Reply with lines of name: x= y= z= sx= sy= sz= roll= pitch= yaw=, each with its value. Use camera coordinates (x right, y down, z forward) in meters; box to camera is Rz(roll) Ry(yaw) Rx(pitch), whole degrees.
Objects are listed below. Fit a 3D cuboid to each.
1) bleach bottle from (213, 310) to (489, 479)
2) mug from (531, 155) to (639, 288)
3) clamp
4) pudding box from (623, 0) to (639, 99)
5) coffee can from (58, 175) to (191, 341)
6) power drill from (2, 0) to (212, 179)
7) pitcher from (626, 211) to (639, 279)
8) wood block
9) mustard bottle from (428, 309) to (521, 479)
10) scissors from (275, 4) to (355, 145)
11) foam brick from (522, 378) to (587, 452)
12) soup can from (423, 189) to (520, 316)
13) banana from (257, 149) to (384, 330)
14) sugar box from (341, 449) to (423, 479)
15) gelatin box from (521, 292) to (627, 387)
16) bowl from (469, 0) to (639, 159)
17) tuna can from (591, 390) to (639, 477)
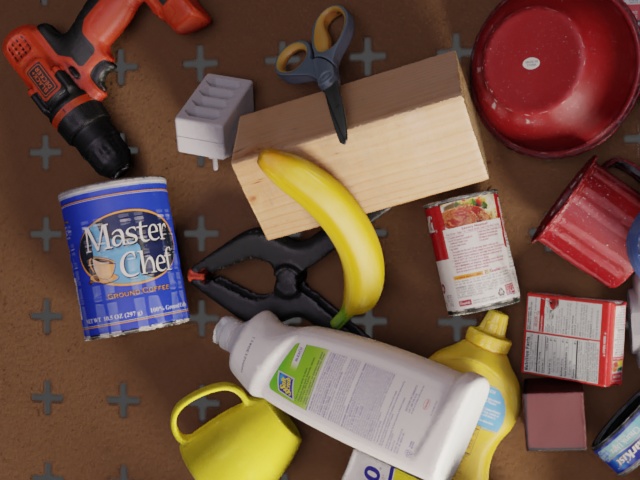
bleach bottle: x=0.016 y=0.119 z=0.946 sx=0.251 sy=0.068 sz=0.102 roll=22 pitch=90 yaw=25
mug: x=0.249 y=-0.021 z=0.923 sx=0.081 sy=0.093 sz=0.117 roll=36 pitch=63 yaw=5
clamp: x=-0.021 y=0.027 z=1.003 sx=0.210 sy=0.036 sz=0.164 roll=10 pitch=101 yaw=14
pudding box: x=0.285 y=-0.179 z=0.931 sx=0.090 sy=0.039 sz=0.113 roll=2 pitch=93 yaw=14
coffee can: x=-0.185 y=0.017 z=1.011 sx=0.103 sy=0.102 sz=0.140 roll=-11 pitch=88 yaw=13
power drill: x=-0.197 y=-0.178 z=1.035 sx=0.188 sy=0.057 sz=0.184 roll=-41 pitch=82 yaw=11
pitcher: x=0.367 y=0.026 z=0.849 sx=0.149 sy=0.144 sz=0.243 roll=-31 pitch=99 yaw=40
wood block: x=0.036 y=-0.083 z=0.949 sx=0.206 sy=0.091 sz=0.090 roll=-16 pitch=124 yaw=13
mustard bottle: x=0.127 y=0.154 z=0.962 sx=0.096 sy=0.058 sz=0.192 roll=22 pitch=96 yaw=17
scissors: x=-0.007 y=-0.137 z=0.950 sx=0.096 sy=0.201 sz=0.016 roll=-25 pitch=130 yaw=31
foam brick: x=0.205 y=0.152 z=0.934 sx=0.051 sy=0.078 sz=0.053 roll=-4 pitch=91 yaw=12
soup can: x=0.136 y=0.011 z=0.953 sx=0.068 sy=0.068 sz=0.102 roll=-13 pitch=88 yaw=13
banana: x=0.012 y=-0.003 z=0.921 sx=0.069 sy=0.037 sz=0.198 roll=-24 pitch=120 yaw=-2
sugar box: x=0.090 y=0.254 z=0.902 sx=0.176 sy=0.048 sz=0.093 roll=20 pitch=85 yaw=29
gelatin box: x=0.221 y=0.086 z=0.934 sx=0.089 sy=0.030 sz=0.073 roll=4 pitch=92 yaw=47
bowl: x=0.193 y=-0.151 z=0.920 sx=0.162 sy=0.055 sz=0.162 roll=1 pitch=92 yaw=32
tuna can: x=0.273 y=0.160 z=0.913 sx=0.034 sy=0.086 sz=0.086 roll=43 pitch=100 yaw=11
